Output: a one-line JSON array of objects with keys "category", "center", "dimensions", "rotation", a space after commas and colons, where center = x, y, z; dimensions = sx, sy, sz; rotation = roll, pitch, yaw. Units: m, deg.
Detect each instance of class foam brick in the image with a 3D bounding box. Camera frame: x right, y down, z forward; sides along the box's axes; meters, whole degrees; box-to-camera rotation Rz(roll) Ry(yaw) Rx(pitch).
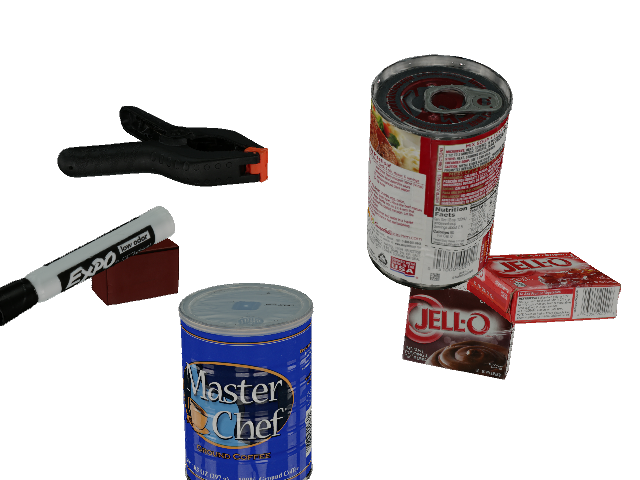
[{"category": "foam brick", "center": [-0.188, 0.027, 1.078], "dimensions": [0.078, 0.051, 0.053], "rotation": [-9, 21, -27]}]

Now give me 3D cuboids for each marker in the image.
[{"category": "marker", "center": [-0.132, 0.013, 0.584], "dimensions": [0.120, 0.020, 0.020], "rotation": [-31, 19, -36]}]

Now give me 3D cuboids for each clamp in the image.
[{"category": "clamp", "center": [-0.130, -0.072, 0.896], "dimensions": [0.172, 0.039, 0.120], "rotation": [13, 37, 25]}]

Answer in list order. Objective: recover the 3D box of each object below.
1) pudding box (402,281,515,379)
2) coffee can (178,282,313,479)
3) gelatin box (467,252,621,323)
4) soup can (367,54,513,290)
[{"category": "pudding box", "center": [0.147, 0.088, 1.118], "dimensions": [0.113, 0.090, 0.039], "rotation": [9, 21, 13]}, {"category": "coffee can", "center": [-0.057, 0.115, 0.832], "dimensions": [0.103, 0.140, 0.103], "rotation": [0, 16, 0]}, {"category": "gelatin box", "center": [0.163, 0.033, 0.787], "dimensions": [0.089, 0.030, 0.073], "rotation": [-1, 18, -17]}, {"category": "soup can", "center": [0.058, -0.033, 0.543], "dimensions": [0.068, 0.102, 0.068], "rotation": [0, 41, 0]}]
